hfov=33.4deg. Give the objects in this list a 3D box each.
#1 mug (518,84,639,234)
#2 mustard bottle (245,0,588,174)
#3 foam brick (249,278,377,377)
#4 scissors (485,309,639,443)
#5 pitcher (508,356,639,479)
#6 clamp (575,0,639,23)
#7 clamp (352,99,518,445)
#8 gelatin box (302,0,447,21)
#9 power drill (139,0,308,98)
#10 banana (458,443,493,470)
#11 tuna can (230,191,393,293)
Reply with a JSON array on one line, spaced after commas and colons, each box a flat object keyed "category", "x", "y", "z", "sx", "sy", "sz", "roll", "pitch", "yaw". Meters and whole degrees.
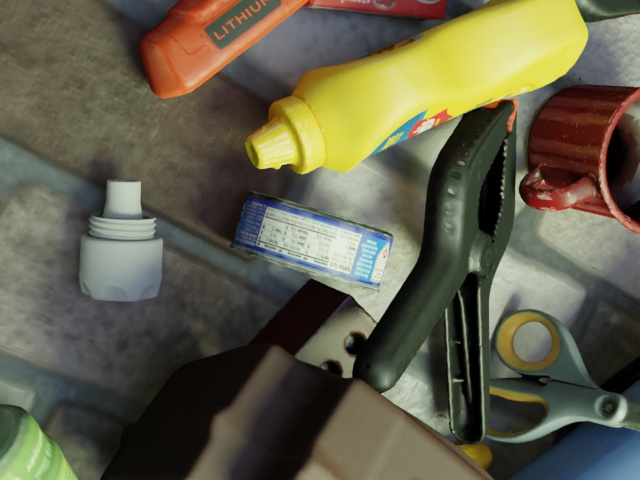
[{"category": "mug", "x": 0.175, "y": -0.049, "z": 0.664, "sx": 0.117, "sy": 0.082, "sz": 0.093, "roll": -31, "pitch": 112, "yaw": -18}, {"category": "mustard bottle", "x": 0.046, "y": -0.083, "z": 0.586, "sx": 0.191, "sy": 0.096, "sz": 0.058, "roll": -24, "pitch": 93, "yaw": -19}, {"category": "foam brick", "x": -0.005, "y": 0.070, "z": 0.617, "sx": 0.078, "sy": 0.051, "sz": 0.053, "roll": -48, "pitch": 116, "yaw": -10}, {"category": "scissors", "x": 0.169, "y": 0.082, "z": 0.635, "sx": 0.016, "sy": 0.202, "sz": 0.096, "roll": 29, "pitch": 63, "yaw": -39}, {"category": "pitcher", "x": 0.204, "y": 0.152, "z": 0.667, "sx": 0.243, "sy": 0.149, "sz": 0.145, "roll": -34, "pitch": 71, "yaw": 1}, {"category": "clamp", "x": 0.149, "y": -0.195, "z": 0.643, "sx": 0.171, "sy": 0.039, "sz": 0.120, "roll": 20, "pitch": 86, "yaw": -40}, {"category": "clamp", "x": 0.086, "y": 0.017, "z": 0.637, "sx": 0.164, "sy": 0.036, "sz": 0.210, "roll": 47, "pitch": 56, "yaw": -54}, {"category": "gelatin box", "x": 0.032, "y": -0.164, "z": 0.601, "sx": 0.089, "sy": 0.030, "sz": 0.073, "roll": 1, "pitch": 100, "yaw": -26}, {"category": "power drill", "x": -0.099, "y": -0.166, "z": 0.520, "sx": 0.184, "sy": 0.057, "sz": 0.187, "roll": -39, "pitch": 114, "yaw": -15}, {"category": "banana", "x": 0.035, "y": 0.201, "z": 0.672, "sx": 0.069, "sy": 0.037, "sz": 0.198, "roll": 40, "pitch": 82, "yaw": -40}, {"category": "tuna can", "x": -0.004, "y": 0.001, "z": 0.584, "sx": 0.086, "sy": 0.086, "sz": 0.034, "roll": 17, "pitch": 90, "yaw": -28}]
